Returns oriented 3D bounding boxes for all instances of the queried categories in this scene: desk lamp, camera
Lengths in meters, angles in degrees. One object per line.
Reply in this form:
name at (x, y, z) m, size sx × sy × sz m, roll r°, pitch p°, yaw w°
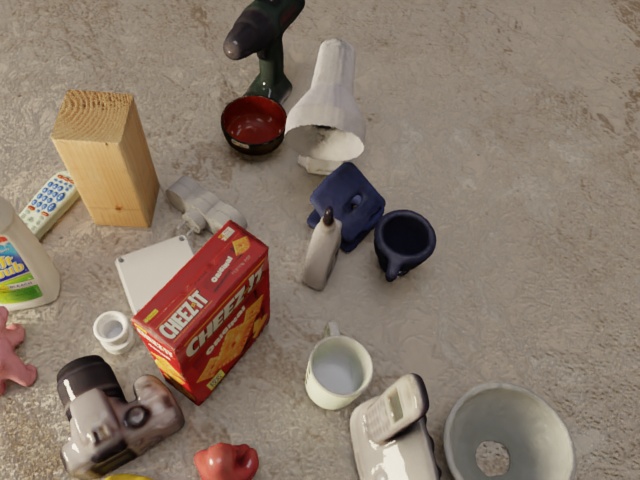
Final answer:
desk lamp at (0.013, -0.193, 0.910) m, size 0.118 × 0.213 × 0.203 m, roll 8°, pitch 59°, yaw 0°
camera at (-0.263, 0.204, 0.716) m, size 0.143 × 0.101 × 0.136 m, roll -27°, pitch 65°, yaw -19°

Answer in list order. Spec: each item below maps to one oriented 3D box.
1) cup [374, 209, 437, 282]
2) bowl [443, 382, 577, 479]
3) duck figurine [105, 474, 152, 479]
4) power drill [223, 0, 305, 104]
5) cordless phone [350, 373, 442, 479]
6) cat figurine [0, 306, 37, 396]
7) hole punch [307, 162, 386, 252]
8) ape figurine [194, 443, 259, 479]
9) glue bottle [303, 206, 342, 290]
cup at (0.117, 0.026, 0.859) m, size 0.091 × 0.095 × 0.118 m, roll 19°, pitch 60°, yaw 6°
bowl at (0.232, 0.273, 0.735) m, size 0.167 × 0.075 × 0.167 m, roll 2°, pitch 59°, yaw -4°
duck figurine at (-0.219, 0.312, 0.664) m, size 0.104 × 0.086 × 0.078 m, roll 33°, pitch 62°, yaw 14°
power drill at (-0.094, -0.318, 0.977) m, size 0.075 × 0.208 × 0.230 m, roll 21°, pitch 60°, yaw 8°
cordless phone at (0.098, 0.243, 0.676) m, size 0.094 × 0.185 × 0.147 m, roll -10°, pitch 61°, yaw -11°
cat figurine at (-0.429, 0.126, 0.737) m, size 0.067 × 0.118 × 0.127 m, roll -25°, pitch 65°, yaw -18°
hole punch at (0.046, -0.054, 0.902) m, size 0.101 × 0.091 × 0.109 m, roll 36°, pitch 63°, yaw 15°
ape figurine at (-0.116, 0.272, 0.694) m, size 0.077 × 0.092 × 0.076 m, roll 18°, pitch 60°, yaw 6°
glue bottle at (0.008, 0.003, 0.817) m, size 0.037 × 0.173 × 0.078 m, roll 22°, pitch 60°, yaw 8°
